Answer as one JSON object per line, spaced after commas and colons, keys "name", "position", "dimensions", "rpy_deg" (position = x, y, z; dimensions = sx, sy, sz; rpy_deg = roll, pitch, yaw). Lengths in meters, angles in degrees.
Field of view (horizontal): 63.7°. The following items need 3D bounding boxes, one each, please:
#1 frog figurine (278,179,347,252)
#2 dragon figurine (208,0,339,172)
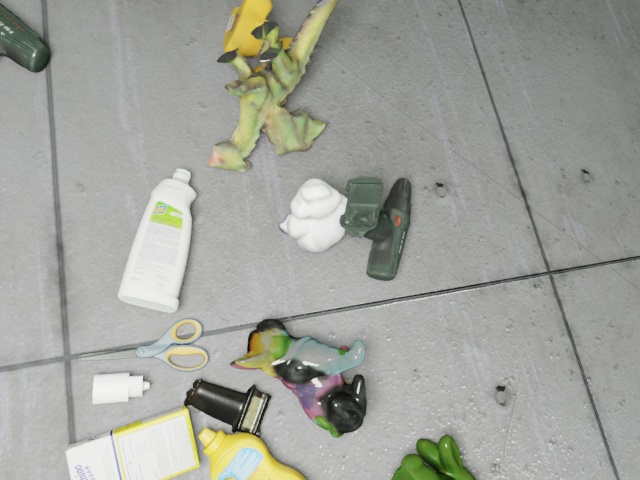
{"name": "frog figurine", "position": [0.003, -0.048, 0.953], "dimensions": [0.138, 0.157, 0.124], "rpy_deg": [-15, 79, -23]}
{"name": "dragon figurine", "position": [-0.065, -0.286, 1.013], "dimensions": [0.414, 0.237, 0.124], "rpy_deg": [-41, 45, -14]}
